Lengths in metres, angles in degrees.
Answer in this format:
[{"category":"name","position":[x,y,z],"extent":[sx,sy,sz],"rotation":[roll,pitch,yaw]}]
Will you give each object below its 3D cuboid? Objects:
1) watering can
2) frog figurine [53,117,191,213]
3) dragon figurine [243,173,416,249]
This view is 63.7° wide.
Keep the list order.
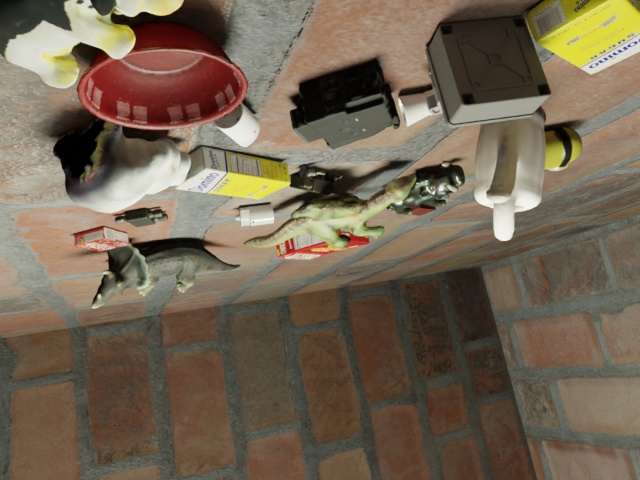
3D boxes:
[{"category":"watering can","position":[0.285,-0.117,0.776],"extent":[0.104,0.226,0.346],"rotation":[3,174,21]},{"category":"frog figurine","position":[-0.247,-0.086,0.683],"extent":[0.136,0.125,0.158],"rotation":[-36,147,18]},{"category":"dragon figurine","position":[0.003,-0.054,1.065],"extent":[0.409,0.124,0.240],"rotation":[-17,166,6]}]
